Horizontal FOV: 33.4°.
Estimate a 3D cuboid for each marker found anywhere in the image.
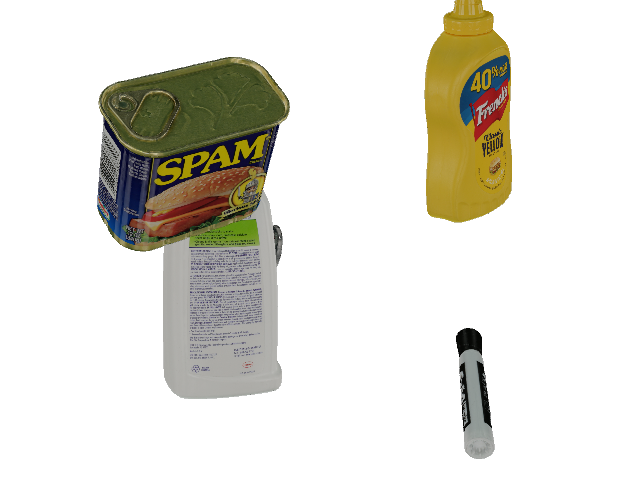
[{"bbox_3d":[0.104,0.099,0.724,0.020,0.020,0.121,0,32,4],"label":"marker"}]

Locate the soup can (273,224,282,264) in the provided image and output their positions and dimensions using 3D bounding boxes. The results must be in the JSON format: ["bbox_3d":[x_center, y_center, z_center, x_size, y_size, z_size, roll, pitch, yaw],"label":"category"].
[{"bbox_3d":[-0.104,0.005,1.251,0.102,0.068,0.068,13,4,20],"label":"soup can"}]

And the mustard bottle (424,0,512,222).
[{"bbox_3d":[0.127,-0.118,0.912,0.058,0.192,0.096,17,32,39],"label":"mustard bottle"}]

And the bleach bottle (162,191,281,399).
[{"bbox_3d":[-0.076,0.002,0.869,0.102,0.251,0.068,-3,20,-21],"label":"bleach bottle"}]

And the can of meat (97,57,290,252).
[{"bbox_3d":[-0.075,-0.047,0.605,0.101,0.057,0.084,-19,-33,-29],"label":"can of meat"}]
